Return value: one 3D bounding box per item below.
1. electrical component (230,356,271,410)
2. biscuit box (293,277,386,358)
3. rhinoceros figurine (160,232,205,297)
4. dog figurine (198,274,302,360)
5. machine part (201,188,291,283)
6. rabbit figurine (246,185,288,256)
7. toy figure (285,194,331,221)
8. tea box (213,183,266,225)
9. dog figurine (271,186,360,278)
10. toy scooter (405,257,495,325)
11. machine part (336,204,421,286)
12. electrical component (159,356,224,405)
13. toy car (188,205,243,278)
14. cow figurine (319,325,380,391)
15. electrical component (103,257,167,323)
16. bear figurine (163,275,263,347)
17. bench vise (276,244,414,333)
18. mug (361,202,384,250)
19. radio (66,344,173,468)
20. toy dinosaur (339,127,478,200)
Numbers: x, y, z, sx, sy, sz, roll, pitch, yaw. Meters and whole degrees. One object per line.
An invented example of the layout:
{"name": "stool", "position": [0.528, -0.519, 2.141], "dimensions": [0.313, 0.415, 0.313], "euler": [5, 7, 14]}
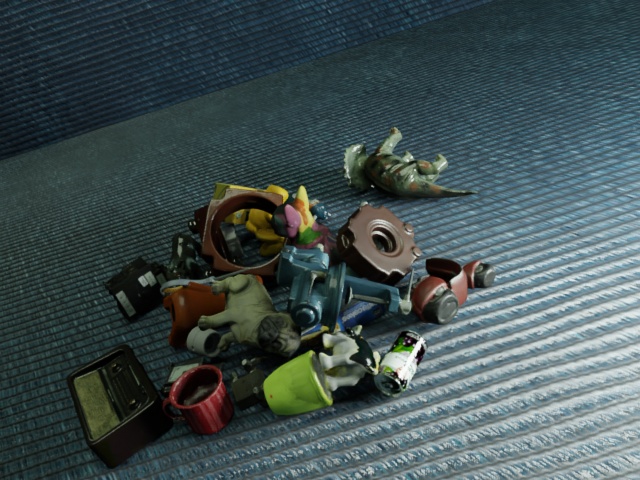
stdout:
{"name": "electrical component", "position": [-0.120, 0.252, 0.949], "dimensions": [0.078, 0.045, 0.102], "euler": [-20, 31, -6]}
{"name": "biscuit box", "position": [0.024, 0.148, 1.023], "dimensions": [0.203, 0.059, 0.063], "euler": [-27, 32, -13]}
{"name": "rhinoceros figurine", "position": [-0.325, 0.069, 1.276], "dimensions": [0.073, 0.112, 0.190], "euler": [-8, 52, 7]}
{"name": "dog figurine", "position": [-0.101, 0.130, 0.988], "dimensions": [0.191, 0.121, 0.172], "euler": [-3, 58, 29]}
{"name": "machine part", "position": [-0.161, -0.009, 1.226], "dimensions": [0.201, 0.087, 0.201], "euler": [6, 70, -3]}
{"name": "rabbit figurine", "position": [-0.095, -0.038, 1.334], "dimensions": [0.173, 0.121, 0.162], "euler": [30, 56, 28]}
{"name": "toy figure", "position": [-0.037, -0.087, 1.428], "dimensions": [0.155, 0.057, 0.064], "euler": [17, 51, 42]}
{"name": "tea box", "position": [-0.195, -0.090, 1.402], "dimensions": [0.068, 0.098, 0.169], "euler": [13, 8, 41]}
{"name": "dog figurine", "position": [-0.002, -0.003, 1.126], "dimensions": [0.192, 0.219, 0.108], "euler": [2, 40, 31]}
{"name": "toy scooter", "position": [0.225, 0.083, 1.011], "dimensions": [0.184, 0.075, 0.135], "euler": [-31, 34, -26]}
{"name": "machine part", "position": [0.121, 0.008, 1.101], "dimensions": [0.179, 0.179, 0.056], "euler": [-51, 2, -42]}
{"name": "electrical component", "position": [-0.229, 0.256, 0.995], "dimensions": [0.119, 0.047, 0.075], "euler": [-12, 32, 9]}
{"name": "toy car", "position": [-0.253, 0.011, 1.297], "dimensions": [0.089, 0.053, 0.202], "euler": [-28, 71, 11]}
{"name": "cow figurine", "position": [0.052, 0.188, 0.912], "dimensions": [0.098, 0.068, 0.167], "euler": [-11, 12, 6]}
{"name": "electrical component", "position": [-0.421, 0.110, 1.260], "dimensions": [0.134, 0.114, 0.058], "euler": [-34, 39, -25]}
{"name": "bear figurine", "position": [-0.216, 0.143, 1.126], "dimensions": [0.196, 0.120, 0.132], "euler": [-6, -21, -30]}
{"name": "bench vise", "position": [0.039, 0.085, 0.946], "dimensions": [0.241, 0.128, 0.224], "euler": [10, 16, 0]}
{"name": "mug", "position": [0.110, -0.035, 1.233], "dimensions": [0.081, 0.109, 0.107], "euler": [-18, 17, 10]}
{"name": "radio", "position": [-0.370, 0.293, 0.985], "dimensions": [0.131, 0.073, 0.230], "euler": [-32, 34, -21]}
{"name": "toy dinosaur", "position": [0.196, -0.166, 1.387], "dimensions": [0.192, 0.131, 0.405], "euler": [-38, 39, -8]}
